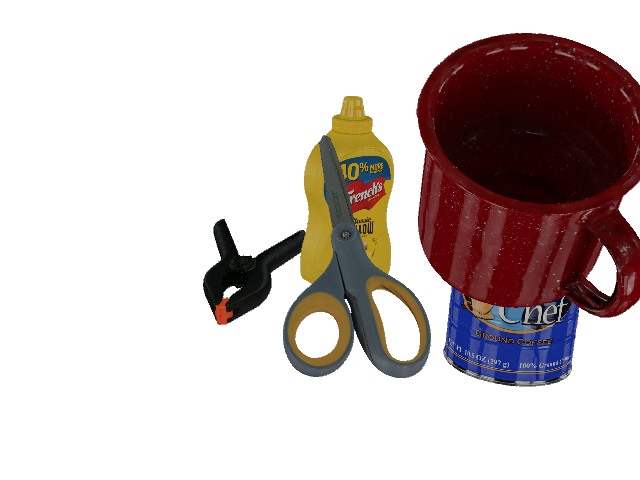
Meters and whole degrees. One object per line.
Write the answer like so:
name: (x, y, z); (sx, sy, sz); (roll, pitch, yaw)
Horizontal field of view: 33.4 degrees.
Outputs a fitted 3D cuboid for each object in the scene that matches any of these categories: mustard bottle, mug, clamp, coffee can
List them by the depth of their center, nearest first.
mug: (0.091, -0.017, 0.441); (0.093, 0.117, 0.081); (-29, -30, -19)
coffee can: (0.154, 0.029, 0.833); (0.103, 0.140, 0.103); (3, 17, -1)
mustard bottle: (0.029, -0.051, 1.086); (0.096, 0.192, 0.058); (-7, 20, -27)
clamp: (-0.080, 0.034, 1.257); (0.120, 0.039, 0.171); (-2, 40, 10)

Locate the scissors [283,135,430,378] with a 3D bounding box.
scissors: (0.001, 0.011, 0.676); (0.096, 0.202, 0.016); (-19, -39, -13)
